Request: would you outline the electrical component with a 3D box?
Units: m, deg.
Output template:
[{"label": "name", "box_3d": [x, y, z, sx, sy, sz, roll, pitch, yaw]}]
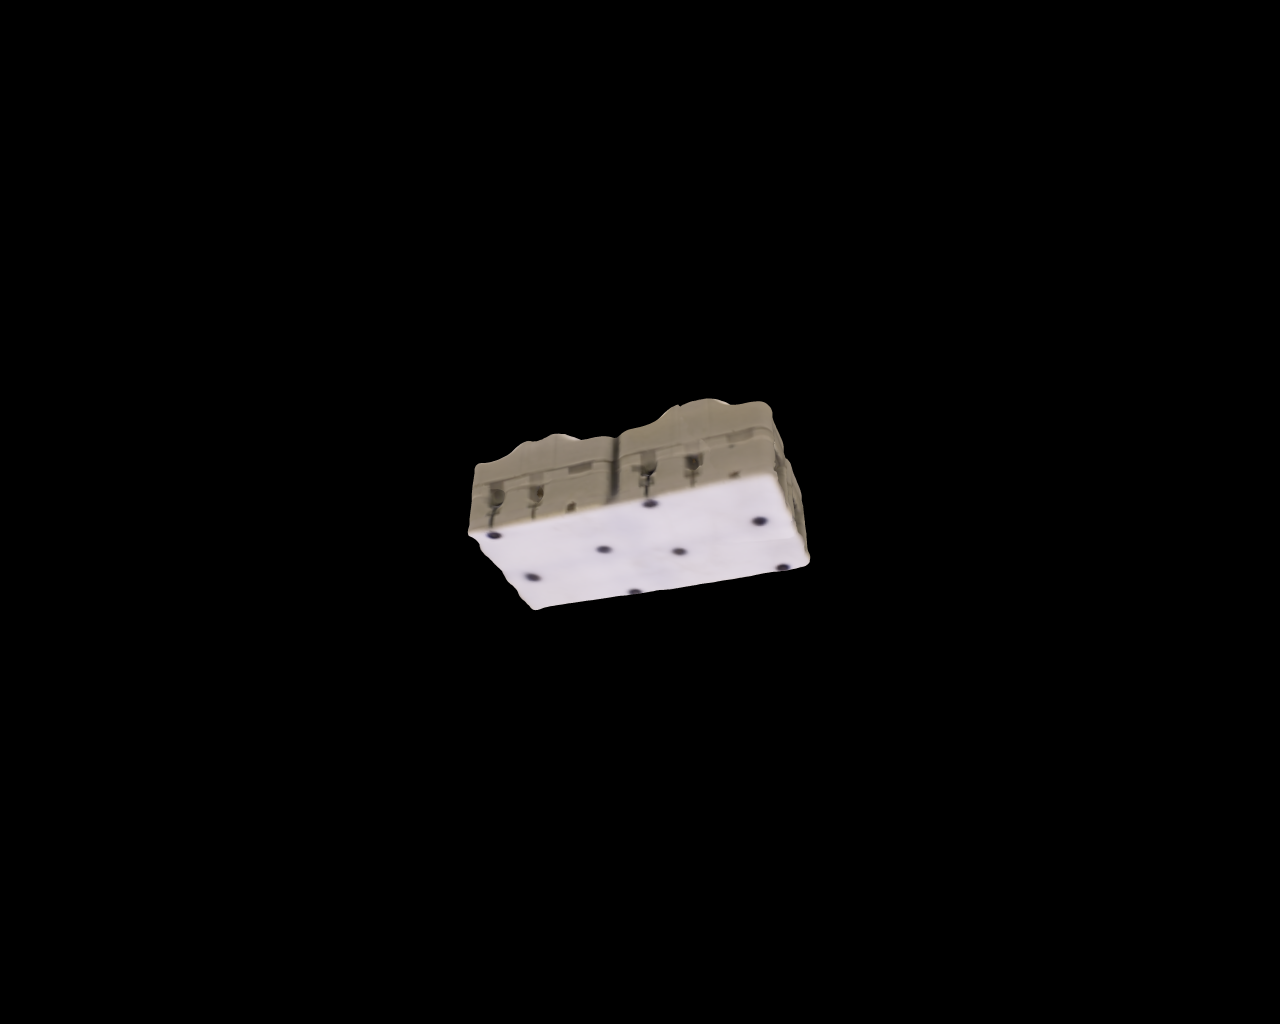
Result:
[{"label": "electrical component", "box_3d": [0.001, -0.003, 0.650, 0.186, 0.060, 0.105, -11, -35, 16]}]
